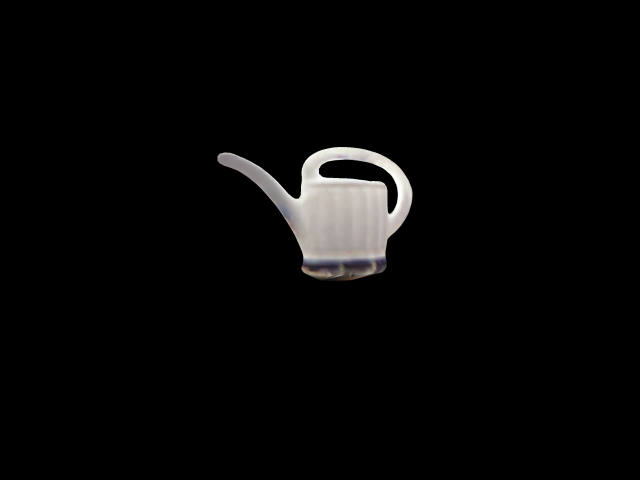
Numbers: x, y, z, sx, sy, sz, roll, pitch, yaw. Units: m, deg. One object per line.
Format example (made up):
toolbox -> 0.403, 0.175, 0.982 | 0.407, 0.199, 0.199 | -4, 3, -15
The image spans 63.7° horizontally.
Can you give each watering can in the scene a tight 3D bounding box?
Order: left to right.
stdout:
watering can -> 0.003, -0.043, 0.850 | 0.348, 0.224, 0.104 | -1, 1, -24
